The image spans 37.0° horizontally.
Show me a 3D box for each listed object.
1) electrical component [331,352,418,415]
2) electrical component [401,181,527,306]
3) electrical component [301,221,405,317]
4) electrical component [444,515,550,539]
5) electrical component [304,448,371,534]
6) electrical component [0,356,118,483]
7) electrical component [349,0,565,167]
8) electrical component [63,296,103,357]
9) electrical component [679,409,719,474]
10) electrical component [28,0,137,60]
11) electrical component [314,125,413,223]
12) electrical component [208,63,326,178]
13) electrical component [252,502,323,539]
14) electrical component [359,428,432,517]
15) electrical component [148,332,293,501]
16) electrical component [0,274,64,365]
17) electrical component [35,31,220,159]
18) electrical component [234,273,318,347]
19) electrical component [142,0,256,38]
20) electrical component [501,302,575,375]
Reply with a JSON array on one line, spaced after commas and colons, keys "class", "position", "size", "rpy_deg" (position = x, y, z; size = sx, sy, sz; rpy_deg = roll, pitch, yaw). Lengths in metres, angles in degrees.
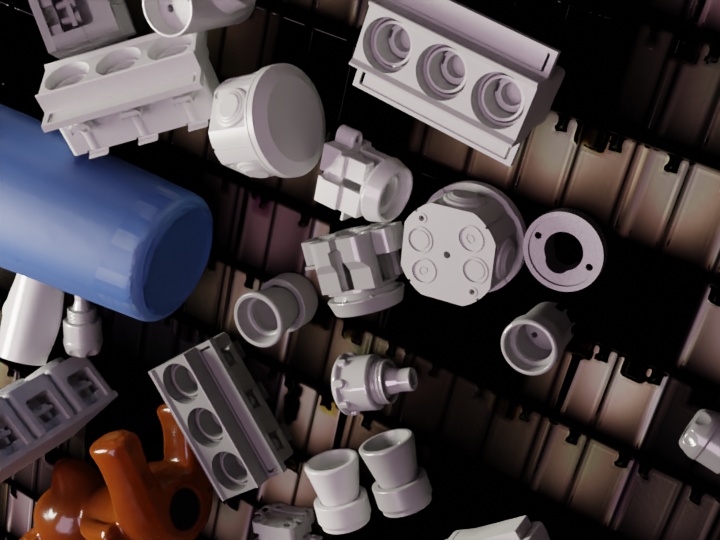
[{"class": "electrical component", "position": [0.012, 0.085, 0.816], "size": [0.062, 0.048, 0.048], "rpy_deg": [-7, 104, 26]}, {"class": "electrical component", "position": [0.070, -0.018, 0.738], "size": [0.080, 0.051, 0.080], "rpy_deg": [11, 113, 27]}, {"class": "electrical component", "position": [0.000, 0.000, 0.782], "size": [0.078, 0.058, 0.057], "rpy_deg": [-9, 100, 33]}, {"class": "electrical component", "position": [0.105, 0.224, 0.801], "size": [0.096, 0.062, 0.061], "rpy_deg": [-16, 99, 34]}, {"class": "electrical component", "position": [-0.017, 0.178, 0.867], "size": [0.045, 0.045, 0.055], "rpy_deg": [-5, 106, 32]}, {"class": "electrical component", "position": [-0.305, 0.138, 0.957], "size": [0.089, 0.150, 0.061], "rpy_deg": [-39, 87, 35]}, {"class": "electrical component", "position": [0.064, -0.131, 0.691], "size": [0.121, 0.063, 0.078], "rpy_deg": [30, 121, 18]}, {"class": "electrical component", "position": [-0.248, 0.045, 0.960], "size": [0.035, 0.035, 0.061], "rpy_deg": [13, 112, 26]}, {"class": "electrical component", "position": [0.241, 0.118, 0.697], "size": [0.061, 0.035, 0.035], "rpy_deg": [33, 122, 14]}, {"class": "electrical component", "position": [-0.223, -0.239, 0.800], "size": [0.062, 0.089, 0.150], "rpy_deg": [-20, 99, -5]}, {"class": "electrical component", "position": [0.004, -0.063, 0.764], "size": [0.055, 0.048, 0.066], "rpy_deg": [27, 120, 28]}, {"class": "electrical component", "position": [-0.065, -0.105, 0.769], "size": [0.051, 0.080, 0.080], "rpy_deg": [-2, 107, 37]}, {"class": "electrical component", "position": [-0.062, 0.235, 0.917], "size": [0.081, 0.042, 0.063], "rpy_deg": [2, 105, 30]}, {"class": "electrical component", "position": [0.028, 0.157, 0.832], "size": [0.045, 0.045, 0.055], "rpy_deg": [-12, 102, 33]}, {"class": "electrical component", "position": [-0.111, 0.118, 0.889], "size": [0.079, 0.063, 0.121], "rpy_deg": [-27, 93, 35]}, {"class": "electrical component", "position": [-0.303, 0.041, 0.981], "size": [0.079, 0.043, 0.077], "rpy_deg": [15, 91, 60]}, {"class": "electrical component", "position": [-0.169, -0.132, 0.804], "size": [0.121, 0.078, 0.063], "rpy_deg": [-14, 131, 8]}, {"class": "electrical component", "position": [-0.064, 0.030, 0.832], "size": [0.045, 0.055, 0.045], "rpy_deg": [11, 113, 27]}, {"class": "electrical component", "position": [-0.099, -0.197, 0.755], "size": [0.079, 0.077, 0.044], "rpy_deg": [-16, 99, 33]}, {"class": "electrical component", "position": [0.123, 0.045, 0.733], "size": [0.040, 0.046, 0.040], "rpy_deg": [11, 113, 27]}]
